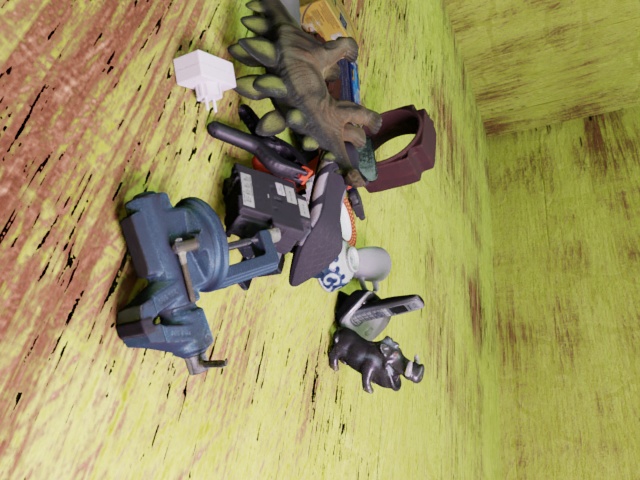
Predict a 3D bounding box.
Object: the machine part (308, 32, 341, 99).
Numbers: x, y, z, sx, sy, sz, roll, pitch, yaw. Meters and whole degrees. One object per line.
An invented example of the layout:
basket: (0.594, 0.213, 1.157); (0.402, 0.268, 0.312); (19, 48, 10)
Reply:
machine part: (-0.010, -0.344, 1.129); (0.179, 0.056, 0.179); (33, 52, -56)

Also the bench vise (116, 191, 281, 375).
bench vise: (-0.132, 0.039, 0.662); (0.240, 0.129, 0.223); (-17, 78, -46)

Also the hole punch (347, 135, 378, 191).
hole punch: (0.052, -0.169, 1.180); (0.116, 0.092, 0.142); (0, 81, -27)

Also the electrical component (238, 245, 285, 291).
electrical component: (-0.093, 0.022, 0.852); (0.074, 0.048, 0.119); (61, 31, -33)

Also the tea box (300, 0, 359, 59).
tea box: (0.007, -0.465, 1.155); (0.169, 0.098, 0.068); (43, 45, -54)

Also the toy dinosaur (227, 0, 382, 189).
toy dinosaur: (-0.039, -0.274, 0.851); (0.198, 0.105, 0.471); (-9, 65, -28)

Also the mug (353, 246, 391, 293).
mug: (0.099, 0.064, 1.200); (0.107, 0.081, 0.109); (11, 76, -50)

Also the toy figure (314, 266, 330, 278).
toy figure: (-0.003, -0.002, 1.035); (0.064, 0.058, 0.154); (113, -16, -59)

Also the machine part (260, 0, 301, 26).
machine part: (-0.073, -0.403, 0.995); (0.079, 0.079, 0.243); (16, 66, -62)

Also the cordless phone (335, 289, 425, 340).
cordless phone: (0.138, 0.152, 1.122); (0.146, 0.184, 0.089); (48, 37, -48)

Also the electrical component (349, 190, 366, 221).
electrical component: (0.086, -0.089, 1.260); (0.093, 0.021, 0.063); (58, 19, -50)

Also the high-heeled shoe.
high-heeled shoe: (-0.008, -0.053, 0.909); (0.086, 0.248, 0.145); (26, 14, -42)

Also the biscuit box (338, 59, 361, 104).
biscuit box: (0.054, -0.391, 1.264); (0.059, 0.063, 0.202); (18, 66, -62)

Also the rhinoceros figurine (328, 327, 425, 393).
rhinoceros figurine: (0.109, 0.232, 1.042); (0.073, 0.191, 0.112); (4, 106, -64)

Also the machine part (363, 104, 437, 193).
machine part: (0.169, -0.220, 1.282); (0.087, 0.202, 0.201); (53, 38, -41)

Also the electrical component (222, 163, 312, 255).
electrical component: (-0.077, -0.043, 0.809); (0.134, 0.058, 0.115); (18, 42, -28)

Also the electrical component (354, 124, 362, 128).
electrical component: (0.039, -0.236, 1.094); (0.078, 0.102, 0.045); (50, 56, -8)

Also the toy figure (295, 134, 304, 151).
toy figure: (0.001, -0.184, 1.067); (0.180, 0.089, 0.082); (58, 27, -16)
